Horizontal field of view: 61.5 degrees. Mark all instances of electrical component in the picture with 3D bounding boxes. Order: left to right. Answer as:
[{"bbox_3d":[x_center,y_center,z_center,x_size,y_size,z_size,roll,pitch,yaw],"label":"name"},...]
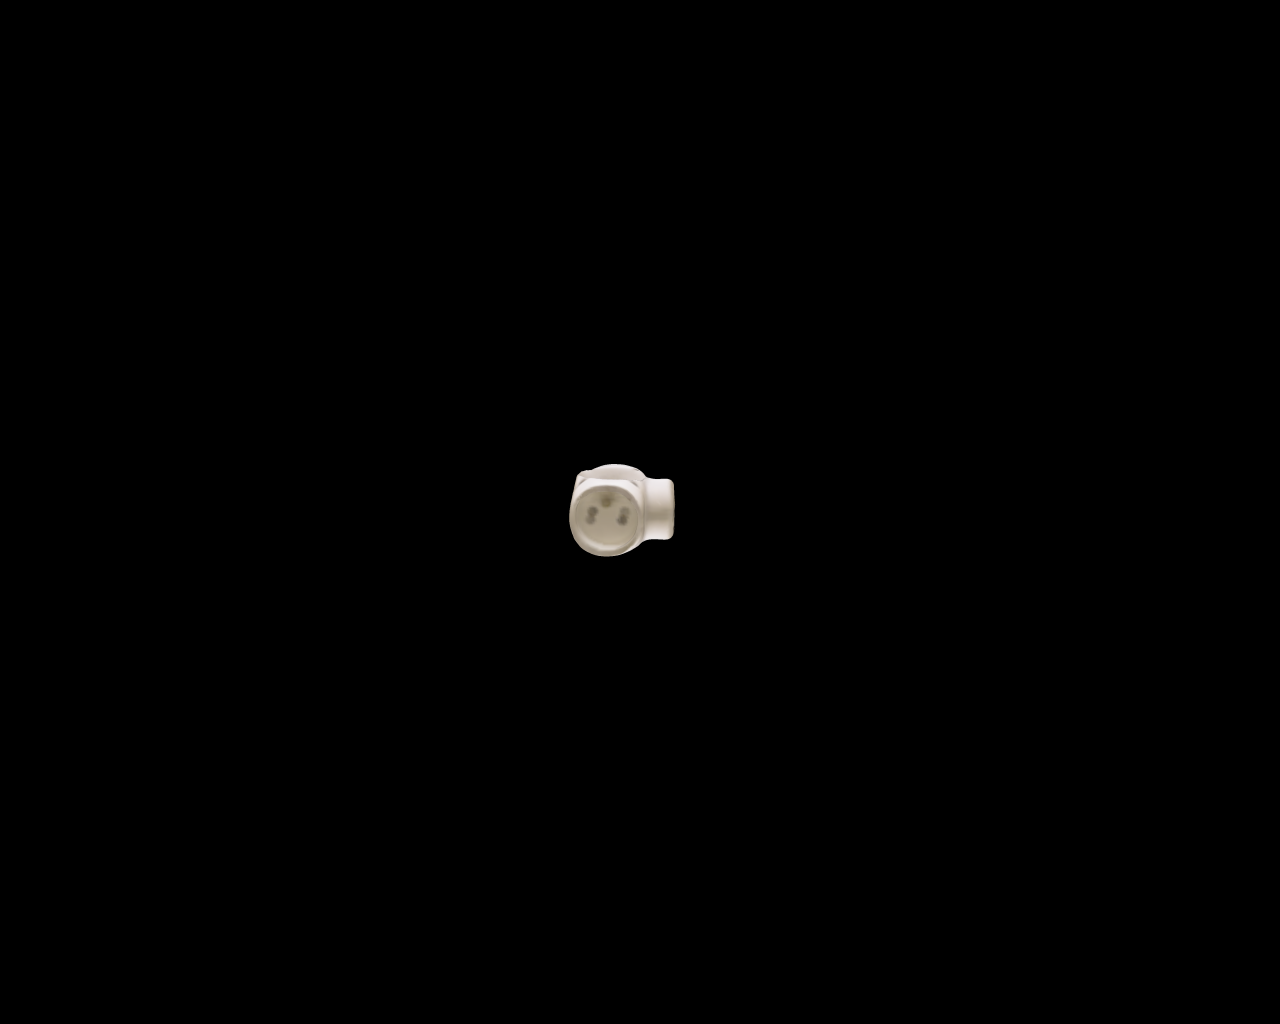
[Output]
[{"bbox_3d":[0.001,-0.003,0.650,0.079,0.044,0.077,1,11,4],"label":"electrical component"}]
